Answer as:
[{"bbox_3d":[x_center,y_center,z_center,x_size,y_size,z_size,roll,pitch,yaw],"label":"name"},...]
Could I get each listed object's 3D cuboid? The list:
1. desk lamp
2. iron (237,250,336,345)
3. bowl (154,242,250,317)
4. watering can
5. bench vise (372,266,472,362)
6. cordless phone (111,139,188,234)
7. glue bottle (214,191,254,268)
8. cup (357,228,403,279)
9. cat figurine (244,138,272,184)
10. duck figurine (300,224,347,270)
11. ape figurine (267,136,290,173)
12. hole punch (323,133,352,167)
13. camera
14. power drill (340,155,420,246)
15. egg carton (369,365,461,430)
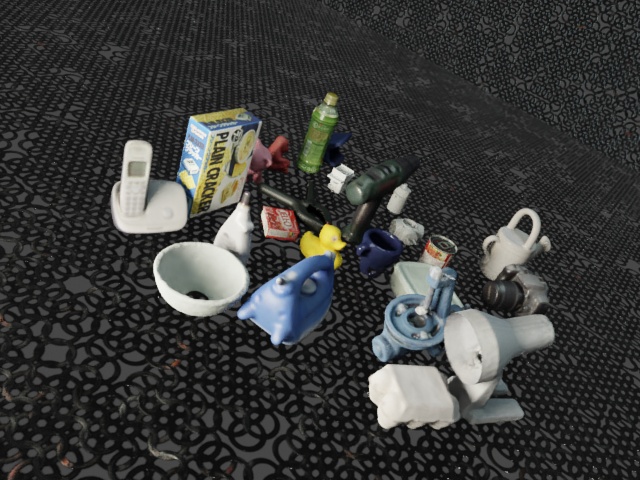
[{"bbox_3d":[0.295,0.212,0.990,0.204,0.213,0.117,4,36,-26],"label":"desk lamp"},{"bbox_3d":[-0.028,0.081,1.054,0.118,0.141,0.259,33,34,18],"label":"iron"},{"bbox_3d":[-0.212,0.081,1.008,0.167,0.075,0.167,16,33,-10],"label":"bowl"},{"bbox_3d":[0.488,0.009,1.419,0.173,0.194,0.100,-7,42,-38],"label":"watering can"},{"bbox_3d":[0.207,0.123,1.061,0.121,0.220,0.208,39,36,25],"label":"bench vise"},{"bbox_3d":[-0.323,-0.105,1.110,0.148,0.185,0.094,-5,41,-36],"label":"cordless phone"},{"bbox_3d":[-0.157,-0.020,1.096,0.078,0.173,0.037,38,36,24],"label":"glue bottle"},{"bbox_3d":[0.115,0.038,1.246,0.118,0.095,0.091,-11,45,-40],"label":"cup"},{"bbox_3d":[-0.159,-0.204,1.416,0.067,0.118,0.127,7,35,-22],"label":"cat figurine"},{"bbox_3d":[0.011,0.004,1.242,0.104,0.086,0.078,33,34,16],"label":"duck figurine"},{"bbox_3d":[-0.108,-0.230,1.508,0.076,0.092,0.077,11,34,-17],"label":"ape figurine"},{"bbox_3d":[0.028,-0.278,1.661,0.101,0.091,0.109,27,33,7],"label":"hole punch"},{"bbox_3d":[0.446,0.113,1.328,0.137,0.101,0.143,9,35,-20],"label":"camera"},{"bbox_3d":[0.132,-0.095,1.345,0.075,0.208,0.230,38,36,24],"label":"power drill"},{"bbox_3d":[0.158,0.265,0.964,0.151,0.069,0.107,7,35,-22],"label":"egg carton"}]
